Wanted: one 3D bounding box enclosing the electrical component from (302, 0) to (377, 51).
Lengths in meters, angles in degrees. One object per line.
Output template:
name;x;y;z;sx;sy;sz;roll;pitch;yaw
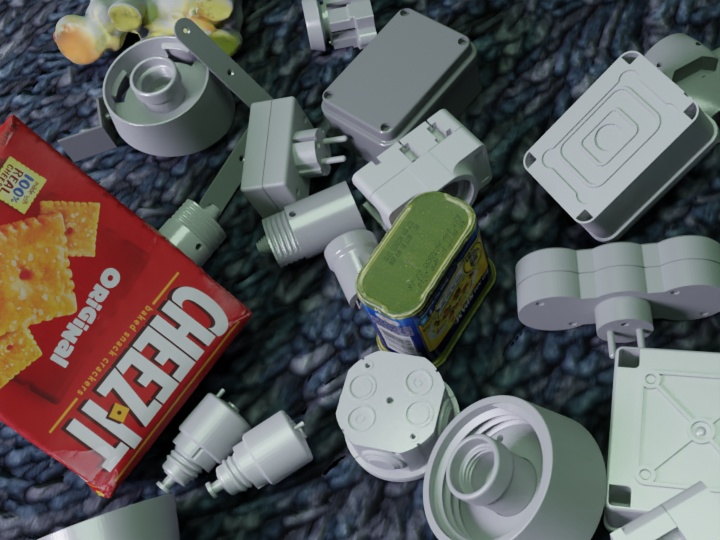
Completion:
electrical component;-0.018;-0.211;0.905;0.055;0.048;0.066;-11;59;0

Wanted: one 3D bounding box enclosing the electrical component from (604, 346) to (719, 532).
electrical component;0.208;0.108;0.659;0.109;0.056;0.108;3;62;16

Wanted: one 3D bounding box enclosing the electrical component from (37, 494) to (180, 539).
electrical component;-0.164;0.180;0.696;0.099;0.099;0.064;-21;64;3

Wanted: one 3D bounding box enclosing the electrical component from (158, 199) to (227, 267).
electrical component;-0.137;-0.018;0.828;0.043;0.043;0.081;32;74;28

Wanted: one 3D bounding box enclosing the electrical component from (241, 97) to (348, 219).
electrical component;-0.046;-0.089;0.838;0.076;0.047;0.083;-7;60;18

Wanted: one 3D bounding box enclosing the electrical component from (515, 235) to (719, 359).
electrical component;0.175;0.025;0.717;0.138;0.052;0.073;-5;61;11

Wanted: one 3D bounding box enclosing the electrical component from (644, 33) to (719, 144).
electrical component;0.262;-0.141;0.792;0.079;0.043;0.077;-28;58;-2

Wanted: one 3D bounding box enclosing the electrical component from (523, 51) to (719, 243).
electrical component;0.183;-0.084;0.752;0.113;0.057;0.078;-46;57;14

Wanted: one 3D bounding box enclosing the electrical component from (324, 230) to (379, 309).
electrical component;0.000;0.000;0.785;0.040;0.040;0.046;-24;63;1

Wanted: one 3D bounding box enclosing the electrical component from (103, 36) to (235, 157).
electrical component;-0.159;-0.142;0.889;0.099;0.064;0.099;-4;63;9

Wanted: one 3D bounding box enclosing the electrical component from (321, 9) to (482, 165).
electrical component;0.034;-0.140;0.843;0.078;0.057;0.113;33;74;28

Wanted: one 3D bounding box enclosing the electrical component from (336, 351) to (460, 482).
electrical component;0.025;0.096;0.717;0.080;0.051;0.080;-6;60;11

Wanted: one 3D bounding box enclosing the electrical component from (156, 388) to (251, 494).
electrical component;-0.110;0.121;0.745;0.040;0.040;0.078;33;74;28

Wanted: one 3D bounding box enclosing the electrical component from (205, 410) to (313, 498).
electrical component;-0.069;0.128;0.730;0.078;0.040;0.040;-32;59;-4

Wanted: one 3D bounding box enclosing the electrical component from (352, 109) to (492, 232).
electrical component;0.050;-0.066;0.801;0.089;0.050;0.055;-37;58;-7

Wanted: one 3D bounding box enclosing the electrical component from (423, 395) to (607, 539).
electrical component;0.086;0.128;0.650;0.108;0.060;0.108;-30;44;34

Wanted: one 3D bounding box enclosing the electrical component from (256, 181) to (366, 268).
electrical component;-0.040;-0.032;0.810;0.081;0.043;0.043;-23;58;1

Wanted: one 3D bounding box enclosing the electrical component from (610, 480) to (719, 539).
electrical component;0.186;0.180;0.569;0.062;0.150;0.089;-30;58;-2
